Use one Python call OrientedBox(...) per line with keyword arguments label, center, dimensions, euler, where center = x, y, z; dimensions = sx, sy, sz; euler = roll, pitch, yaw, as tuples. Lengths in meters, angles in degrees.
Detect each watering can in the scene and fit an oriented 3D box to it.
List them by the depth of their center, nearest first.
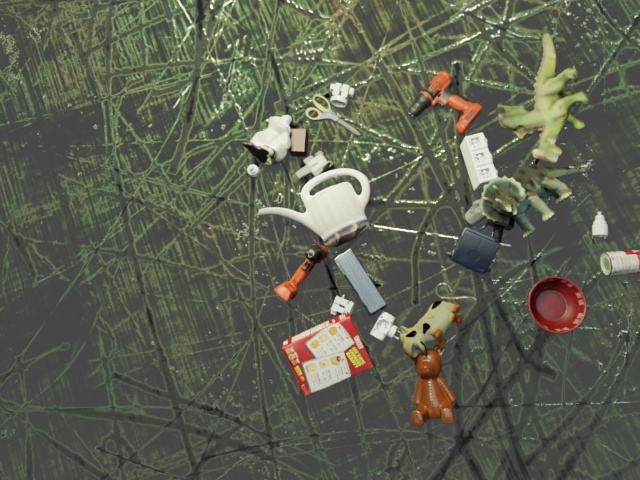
OrientedBox(label="watering can", center=(0.005, -0.079, 1.566), dimensions=(0.348, 0.226, 0.103), euler=(-26, -11, -1))

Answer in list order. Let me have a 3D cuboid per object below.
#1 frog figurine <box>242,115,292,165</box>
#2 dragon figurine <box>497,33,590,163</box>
OrientedBox(label="frog figurine", center=(-0.147, -0.321, 1.633), dimensions=(0.137, 0.162, 0.120), euler=(5, -39, 41))
OrientedBox(label="dragon figurine", center=(0.668, -0.424, 1.585), dimensions=(0.242, 0.416, 0.121), euler=(-19, -18, 10))
